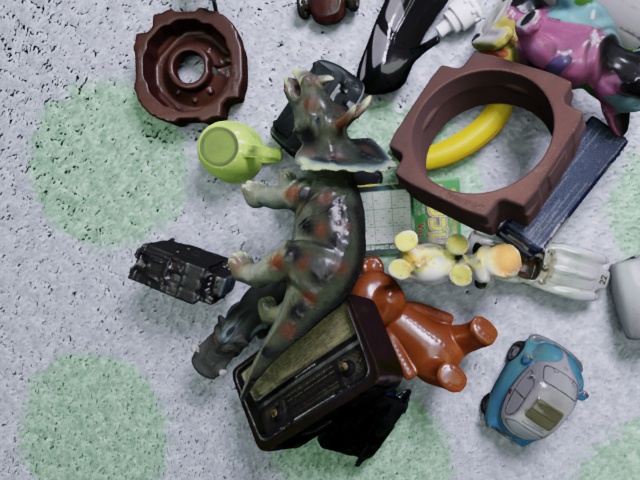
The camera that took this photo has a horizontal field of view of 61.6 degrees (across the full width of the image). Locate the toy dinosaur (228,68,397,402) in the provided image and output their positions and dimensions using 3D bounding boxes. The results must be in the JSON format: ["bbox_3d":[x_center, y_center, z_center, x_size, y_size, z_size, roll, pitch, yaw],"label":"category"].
[{"bbox_3d":[-0.005,0.003,0.672,0.192,0.131,0.404,-3,81,38],"label":"toy dinosaur"}]

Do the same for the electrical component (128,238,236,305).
[{"bbox_3d":[-0.193,0.046,0.793,0.134,0.115,0.058,20,100,5],"label":"electrical component"}]

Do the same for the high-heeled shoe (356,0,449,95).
[{"bbox_3d":[0.109,-0.331,0.773,0.145,0.086,0.248,-18,64,45],"label":"high-heeled shoe"}]

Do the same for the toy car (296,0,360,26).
[{"bbox_3d":[0.005,-0.413,0.770,0.089,0.053,0.202,-5,97,17],"label":"toy car"}]

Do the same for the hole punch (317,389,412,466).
[{"bbox_3d":[0.050,0.251,0.803,0.115,0.092,0.142,29,94,-28],"label":"hole punch"}]

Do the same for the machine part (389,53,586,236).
[{"bbox_3d":[0.211,-0.123,0.690,0.202,0.087,0.201,31,86,29],"label":"machine part"}]

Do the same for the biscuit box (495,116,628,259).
[{"bbox_3d":[0.326,-0.070,0.725,0.063,0.059,0.202,40,82,11],"label":"biscuit box"}]

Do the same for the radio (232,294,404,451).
[{"bbox_3d":[-0.007,0.184,0.729,0.229,0.073,0.131,-39,57,25],"label":"radio"}]

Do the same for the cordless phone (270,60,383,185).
[{"bbox_3d":[0.034,-0.158,0.781,0.184,0.089,0.146,35,97,-8],"label":"cordless phone"}]

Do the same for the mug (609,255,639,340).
[{"bbox_3d":[0.442,0.074,0.731,0.081,0.109,0.107,-22,79,12],"label":"mug"}]

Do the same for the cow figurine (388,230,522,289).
[{"bbox_3d":[0.181,0.034,0.728,0.168,0.098,0.068,5,77,14],"label":"cow figurine"}]

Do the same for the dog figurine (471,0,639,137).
[{"bbox_3d":[0.327,-0.229,0.690,0.219,0.192,0.108,37,86,-18],"label":"dog figurine"}]

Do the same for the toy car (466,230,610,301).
[{"bbox_3d":[0.307,0.033,0.763,0.202,0.056,0.073,14,95,6],"label":"toy car"}]

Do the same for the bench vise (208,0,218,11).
[{"bbox_3d":[-0.173,-0.453,0.754,0.224,0.129,0.240,-1,86,5],"label":"bench vise"}]

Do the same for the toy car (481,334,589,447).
[{"bbox_3d":[0.302,0.220,0.755,0.109,0.103,0.161,35,95,4],"label":"toy car"}]

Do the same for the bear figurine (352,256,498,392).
[{"bbox_3d":[0.126,0.110,0.759,0.196,0.132,0.120,46,68,-2],"label":"bear figurine"}]

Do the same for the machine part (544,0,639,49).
[{"bbox_3d":[0.363,-0.319,0.723,0.243,0.079,0.079,30,97,4],"label":"machine part"}]

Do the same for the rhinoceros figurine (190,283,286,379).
[{"bbox_3d":[-0.109,0.123,0.791,0.073,0.112,0.190,43,89,0],"label":"rhinoceros figurine"}]

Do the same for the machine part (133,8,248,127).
[{"bbox_3d":[-0.191,-0.254,0.802,0.179,0.056,0.179,0,93,6],"label":"machine part"}]
